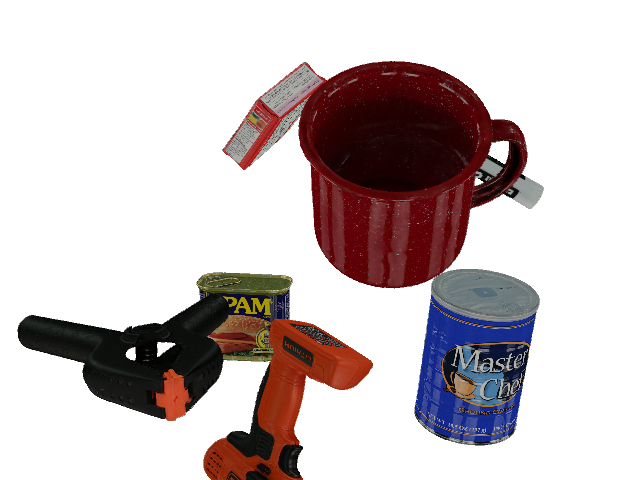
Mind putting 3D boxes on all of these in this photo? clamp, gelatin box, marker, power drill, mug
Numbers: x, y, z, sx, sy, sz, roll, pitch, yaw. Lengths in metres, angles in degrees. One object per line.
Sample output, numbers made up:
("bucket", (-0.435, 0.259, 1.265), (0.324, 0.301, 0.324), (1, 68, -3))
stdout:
("clamp", (-0.116, 0.077, 0.763), (0.164, 0.036, 0.210), (-9, 14, -25))
("gelatin box", (-0.042, -0.113, 0.957), (0.073, 0.030, 0.089), (-49, 0, 43))
("marker", (0.101, -0.060, 0.749), (0.121, 0.020, 0.020), (30, -3, -4))
("power drill", (-0.021, 0.179, 0.972), (0.057, 0.188, 0.185), (14, 12, -46))
("mug", (0.048, -0.032, 0.543), (0.117, 0.093, 0.081), (-13, -38, -9))

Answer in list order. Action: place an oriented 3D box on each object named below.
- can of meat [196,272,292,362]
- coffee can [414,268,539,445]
("can of meat", (-0.082, 0.084, 1.163), (0.102, 0.084, 0.057), (2, 15, 7))
("coffee can", (0.150, 0.112, 1.037), (0.103, 0.140, 0.103), (5, 22, -2))
